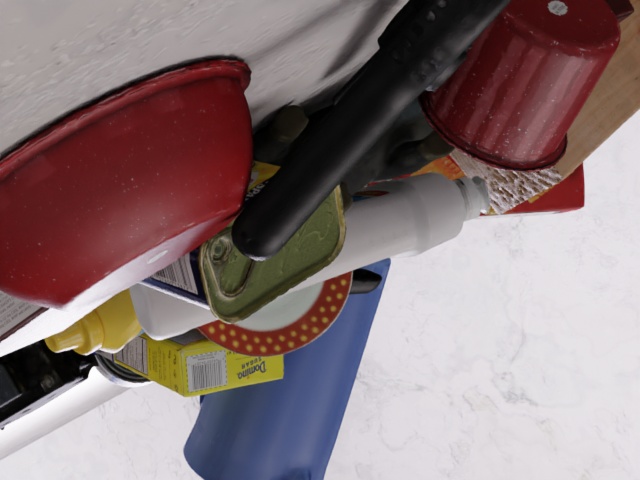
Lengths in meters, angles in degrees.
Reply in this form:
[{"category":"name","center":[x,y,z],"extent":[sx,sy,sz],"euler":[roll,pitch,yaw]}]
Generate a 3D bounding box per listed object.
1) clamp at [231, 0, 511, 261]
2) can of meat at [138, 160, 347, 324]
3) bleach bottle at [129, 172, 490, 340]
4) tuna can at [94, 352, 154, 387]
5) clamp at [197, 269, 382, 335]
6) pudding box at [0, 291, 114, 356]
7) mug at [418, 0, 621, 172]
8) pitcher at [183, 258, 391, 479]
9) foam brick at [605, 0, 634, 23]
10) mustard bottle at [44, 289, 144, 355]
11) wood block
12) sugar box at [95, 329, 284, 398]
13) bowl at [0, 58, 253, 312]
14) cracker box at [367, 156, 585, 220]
[{"category":"clamp","center":[0.041,-0.081,0.482],"extent":[0.210,0.036,0.164],"euler":[-44,-171,42]},{"category":"can of meat","center":[-0.051,-0.006,0.584],"extent":[0.084,0.057,0.101],"euler":[16,-144,42]},{"category":"bleach bottle","center":[-0.005,0.001,0.730],"extent":[0.250,0.068,0.103],"euler":[-16,-174,-15]},{"category":"tuna can","center":[-0.173,0.093,0.994],"extent":[0.086,0.086,0.034],"euler":[-29,178,-28]},{"category":"clamp","center":[-0.027,0.013,0.824],"extent":[0.171,0.120,0.039],"euler":[-24,-155,-29]},{"category":"pudding box","center":[-0.160,0.031,0.621],"extent":[0.114,0.039,0.089],"euler":[-34,175,35]},{"category":"mug","center":[0.100,-0.101,0.584],"extent":[0.093,0.117,0.082],"euler":[-87,-165,-45]},{"category":"pitcher","center":[-0.031,0.102,0.965],"extent":[0.145,0.149,0.243],"euler":[-36,147,-77]},{"category":"foam brick","center":[0.144,-0.142,0.659],"extent":[0.078,0.053,0.051],"euler":[-26,174,-42]},{"category":"mustard bottle","center":[-0.130,0.040,0.830],"extent":[0.191,0.058,0.096],"euler":[-28,175,-41]},{"category":"wood block","center":[0.199,-0.122,0.842],"extent":[0.205,0.090,0.091],"euler":[-40,-179,-27]},{"category":"sugar box","center":[-0.115,0.087,0.898],"extent":[0.093,0.048,0.177],"euler":[-6,-173,-33]},{"category":"bowl","center":[-0.087,-0.014,0.476],"extent":[0.162,0.055,0.162],"euler":[-31,177,-2]},{"category":"cracker box","center":[0.132,-0.054,0.988],"extent":[0.214,0.072,0.164],"euler":[-4,-178,12]}]
